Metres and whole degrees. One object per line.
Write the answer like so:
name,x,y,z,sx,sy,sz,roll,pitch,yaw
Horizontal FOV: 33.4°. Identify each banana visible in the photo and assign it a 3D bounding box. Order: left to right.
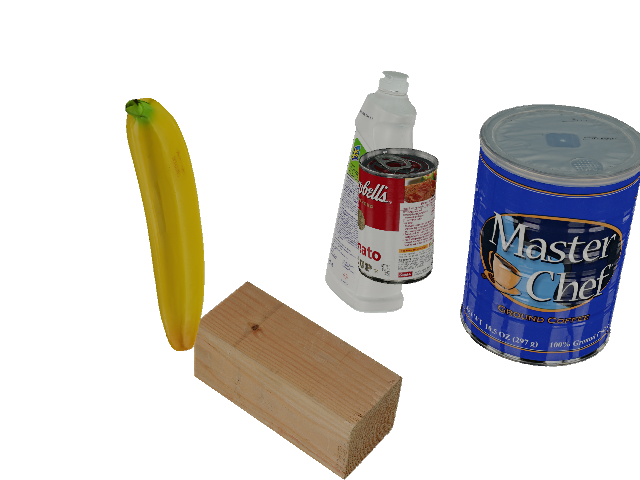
banana,-0.107,-0.019,0.730,0.037,0.198,0.069,2,33,15

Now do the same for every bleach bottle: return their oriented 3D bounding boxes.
bleach bottle,0.064,-0.055,1.155,0.068,0.251,0.103,-1,22,-27

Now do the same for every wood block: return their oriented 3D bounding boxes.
wood block,-0.027,0.143,1.122,0.206,0.090,0.090,31,48,25

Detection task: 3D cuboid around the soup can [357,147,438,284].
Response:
soup can,0.066,-0.022,0.924,0.068,0.102,0.068,0,24,0

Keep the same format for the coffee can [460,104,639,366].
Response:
coffee can,0.149,-0.004,0.697,0.103,0.140,0.103,1,32,-1
